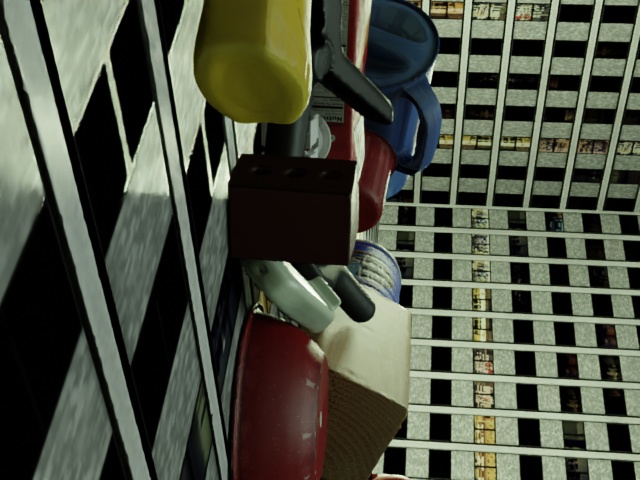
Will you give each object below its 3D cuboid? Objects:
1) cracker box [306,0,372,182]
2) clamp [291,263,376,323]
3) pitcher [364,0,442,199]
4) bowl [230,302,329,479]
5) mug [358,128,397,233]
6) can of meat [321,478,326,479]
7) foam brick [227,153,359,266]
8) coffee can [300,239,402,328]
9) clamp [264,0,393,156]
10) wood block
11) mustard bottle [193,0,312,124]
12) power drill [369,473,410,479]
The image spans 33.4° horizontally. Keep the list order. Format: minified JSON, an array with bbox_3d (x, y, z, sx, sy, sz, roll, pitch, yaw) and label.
[{"bbox_3d":[0.007,-0.153,0.893,0.164,0.072,0.214,-68,160,-74],"label":"cracker box"},{"bbox_3d":[-0.006,0.001,0.880,0.120,0.039,0.171,65,12,22],"label":"clamp"},{"bbox_3d":[0.065,-0.143,1.218,0.243,0.145,0.149,90,8,-57],"label":"pitcher"},{"bbox_3d":[-0.025,0.126,0.768,0.162,0.055,0.162,3,90,-85],"label":"bowl"},{"bbox_3d":[0.025,-0.056,1.154,0.117,0.093,0.081,-40,-152,45],"label":"mug"},{"bbox_3d":[-0.017,0.228,0.905,0.102,0.057,0.084,-74,164,-69],"label":"can of meat"},{"bbox_3d":[-0.016,-0.019,0.669,0.053,0.078,0.051,-76,169,-64],"label":"foam brick"},{"bbox_3d":[0.035,0.074,1.162,0.140,0.103,0.103,-76,168,-64],"label":"coffee can"},{"bbox_3d":[-0.005,-0.123,0.720,0.164,0.036,0.210,-45,136,-43],"label":"clamp"},{"bbox_3d":[0.022,0.118,0.941,0.091,0.090,0.206,-61,-176,18],"label":"wood block"},{"bbox_3d":[-0.028,-0.164,0.562,0.096,0.058,0.191,64,29,-71],"label":"mustard bottle"},{"bbox_3d":[0.031,0.294,0.927,0.184,0.057,0.187,108,0,-74],"label":"power drill"}]
